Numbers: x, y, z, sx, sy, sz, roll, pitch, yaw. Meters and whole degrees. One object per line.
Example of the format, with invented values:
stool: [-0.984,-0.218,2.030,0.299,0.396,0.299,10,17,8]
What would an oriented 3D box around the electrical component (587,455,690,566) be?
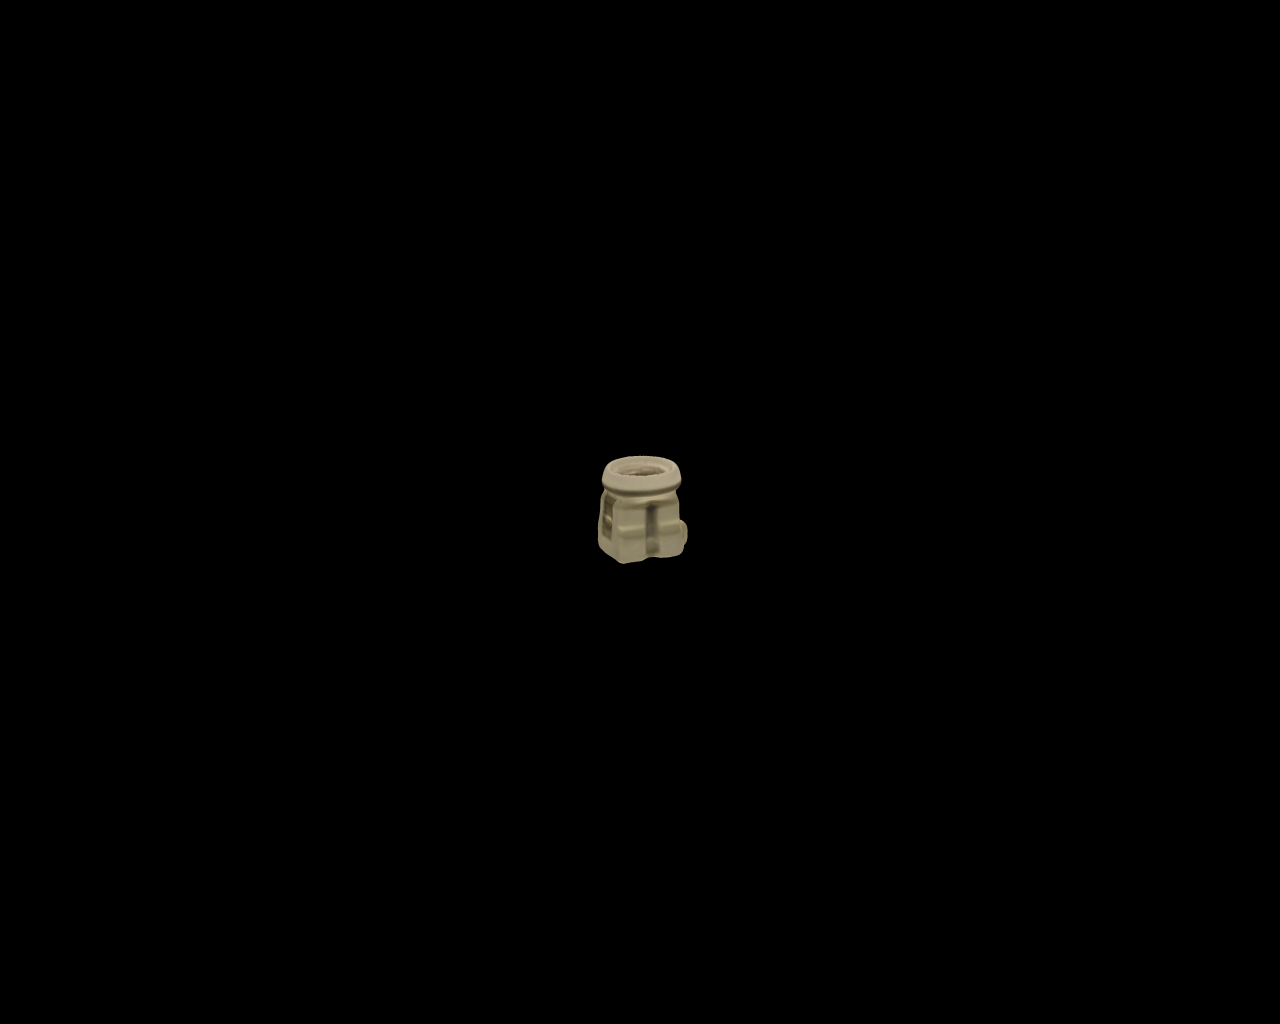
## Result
electrical component: [0.001,-0.003,0.650,0.066,0.055,0.048,-8,20,-24]
